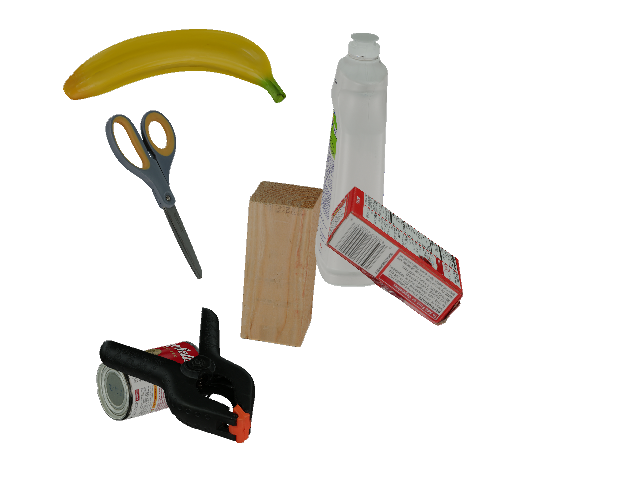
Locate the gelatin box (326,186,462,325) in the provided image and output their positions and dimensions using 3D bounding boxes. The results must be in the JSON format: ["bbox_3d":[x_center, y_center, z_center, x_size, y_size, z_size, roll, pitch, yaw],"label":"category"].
[{"bbox_3d":[0.047,0.009,0.678,0.089,0.030,0.073,36,15,-6],"label":"gelatin box"}]

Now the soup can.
[{"bbox_3d":[-0.182,0.151,1.153,0.102,0.068,0.069,-9,6,-42],"label":"soup can"}]

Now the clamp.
[{"bbox_3d":[-0.106,0.118,0.967,0.120,0.039,0.172,-30,47,-33],"label":"clamp"}]

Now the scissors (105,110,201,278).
[{"bbox_3d":[-0.168,-0.062,1.205,0.016,0.201,0.096,-20,20,44],"label":"scissors"}]

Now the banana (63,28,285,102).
[{"bbox_3d":[-0.131,-0.159,0.962,0.197,0.069,0.037,-1,-33,-4],"label":"banana"}]

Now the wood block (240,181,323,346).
[{"bbox_3d":[-0.055,0.032,1.492,0.090,0.206,0.090,8,22,6],"label":"wood block"}]

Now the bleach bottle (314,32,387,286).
[{"bbox_3d":[0.036,-0.084,1.094,0.068,0.251,0.102,-1,28,-9],"label":"bleach bottle"}]
